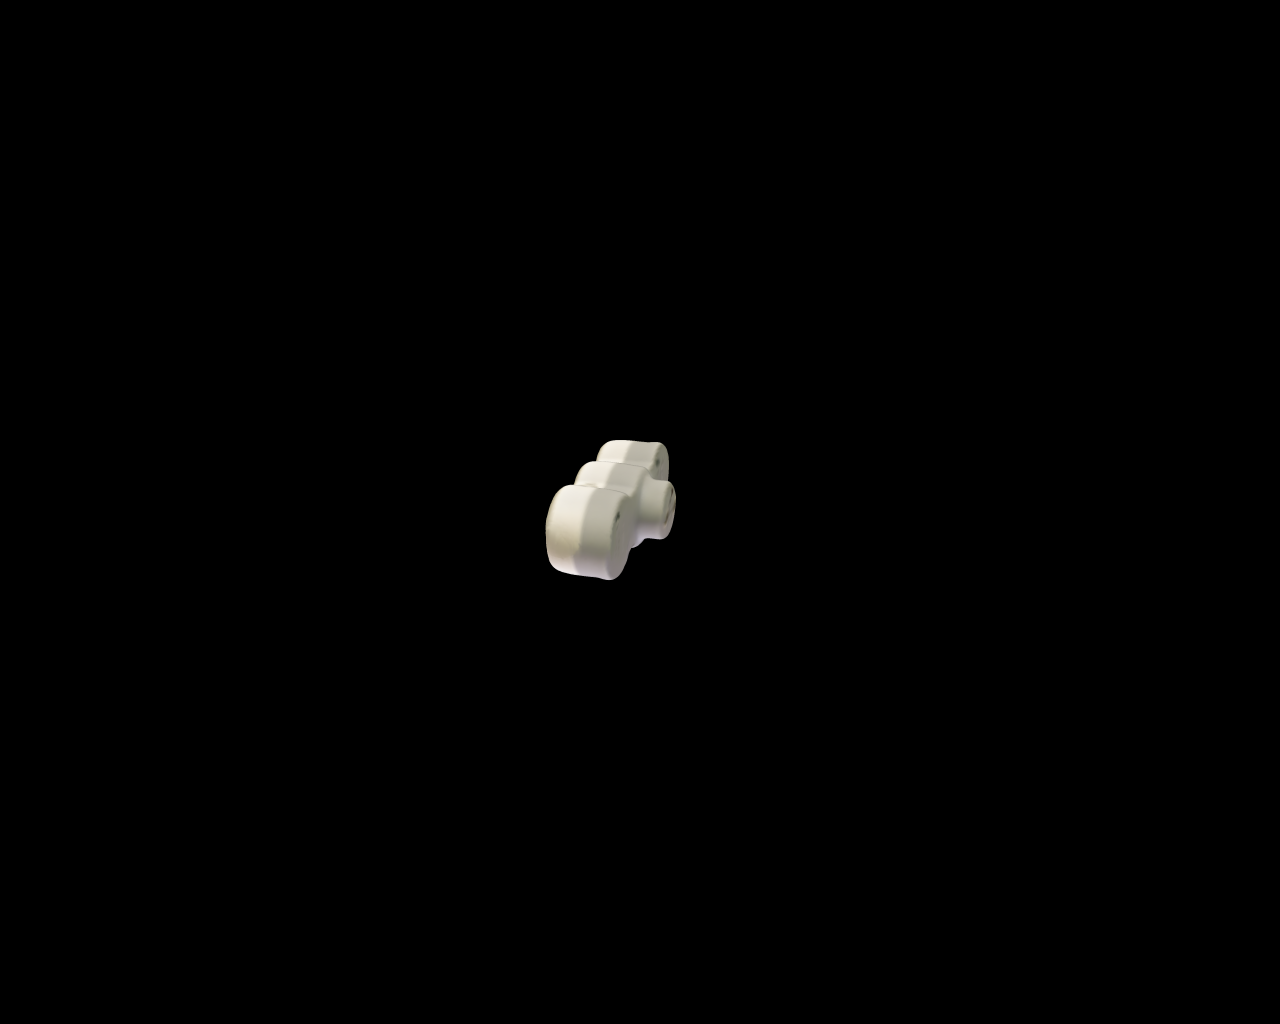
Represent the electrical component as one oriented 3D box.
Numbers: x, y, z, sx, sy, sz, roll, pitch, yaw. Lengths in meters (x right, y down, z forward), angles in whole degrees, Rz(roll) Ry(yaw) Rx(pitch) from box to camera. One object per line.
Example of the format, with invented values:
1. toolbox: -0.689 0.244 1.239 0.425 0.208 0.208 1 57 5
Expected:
1. electrical component: 0.001 -0.003 0.650 0.074 0.052 0.138 6 23 14
